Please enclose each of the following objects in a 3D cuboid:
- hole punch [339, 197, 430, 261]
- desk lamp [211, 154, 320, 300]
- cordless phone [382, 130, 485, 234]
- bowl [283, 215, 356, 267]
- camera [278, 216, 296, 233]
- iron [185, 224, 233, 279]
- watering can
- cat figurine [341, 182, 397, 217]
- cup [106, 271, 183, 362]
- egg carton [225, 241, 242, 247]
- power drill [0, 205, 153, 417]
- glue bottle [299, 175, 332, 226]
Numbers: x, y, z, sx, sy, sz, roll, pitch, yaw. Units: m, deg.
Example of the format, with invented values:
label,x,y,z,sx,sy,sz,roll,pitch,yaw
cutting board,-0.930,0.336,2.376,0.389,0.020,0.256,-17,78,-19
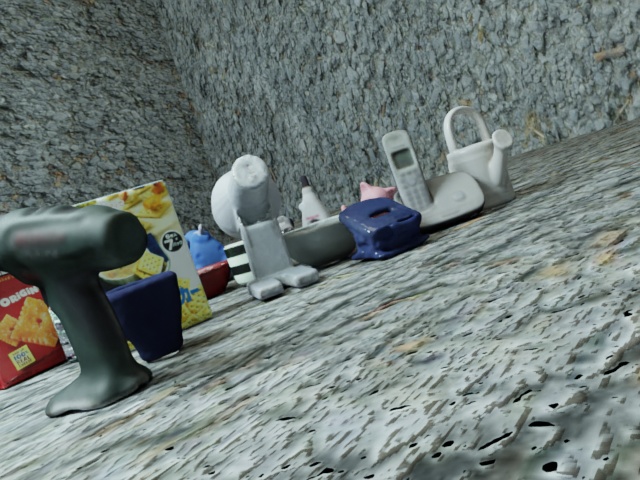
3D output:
label,x,y,z,sx,sy,sz,roll,pitch,yaw
hole punch,0.099,-0.023,0.894,0.109,0.091,0.101,-21,5,-28
desk lamp,-0.095,-0.025,0.919,0.118,0.213,0.203,-20,5,-15
cordless phone,0.191,-0.112,0.993,0.147,0.185,0.094,-19,5,-6
bowl,0.009,0.004,1.033,0.167,0.075,0.167,-18,5,2
camera,-0.122,0.006,1.359,0.137,0.101,0.143,-19,5,-10
iron,-0.287,0.041,1.343,0.119,0.141,0.257,-21,5,-28
watering can,0.293,-0.157,1.061,0.101,0.194,0.172,-23,7,-42
cat figurine,0.098,-0.059,1.153,0.127,0.118,0.067,-15,6,36
cup,-0.209,0.095,0.694,0.092,0.095,0.117,-21,5,-29
egg carton,-0.194,0.037,1.466,0.150,0.069,0.107,-17,5,14
power drill,-0.258,0.062,0.573,0.229,0.208,0.076,-16,5,23
glue bottle,-0.014,-0.065,1.312,0.078,0.173,0.037,-17,5,21
